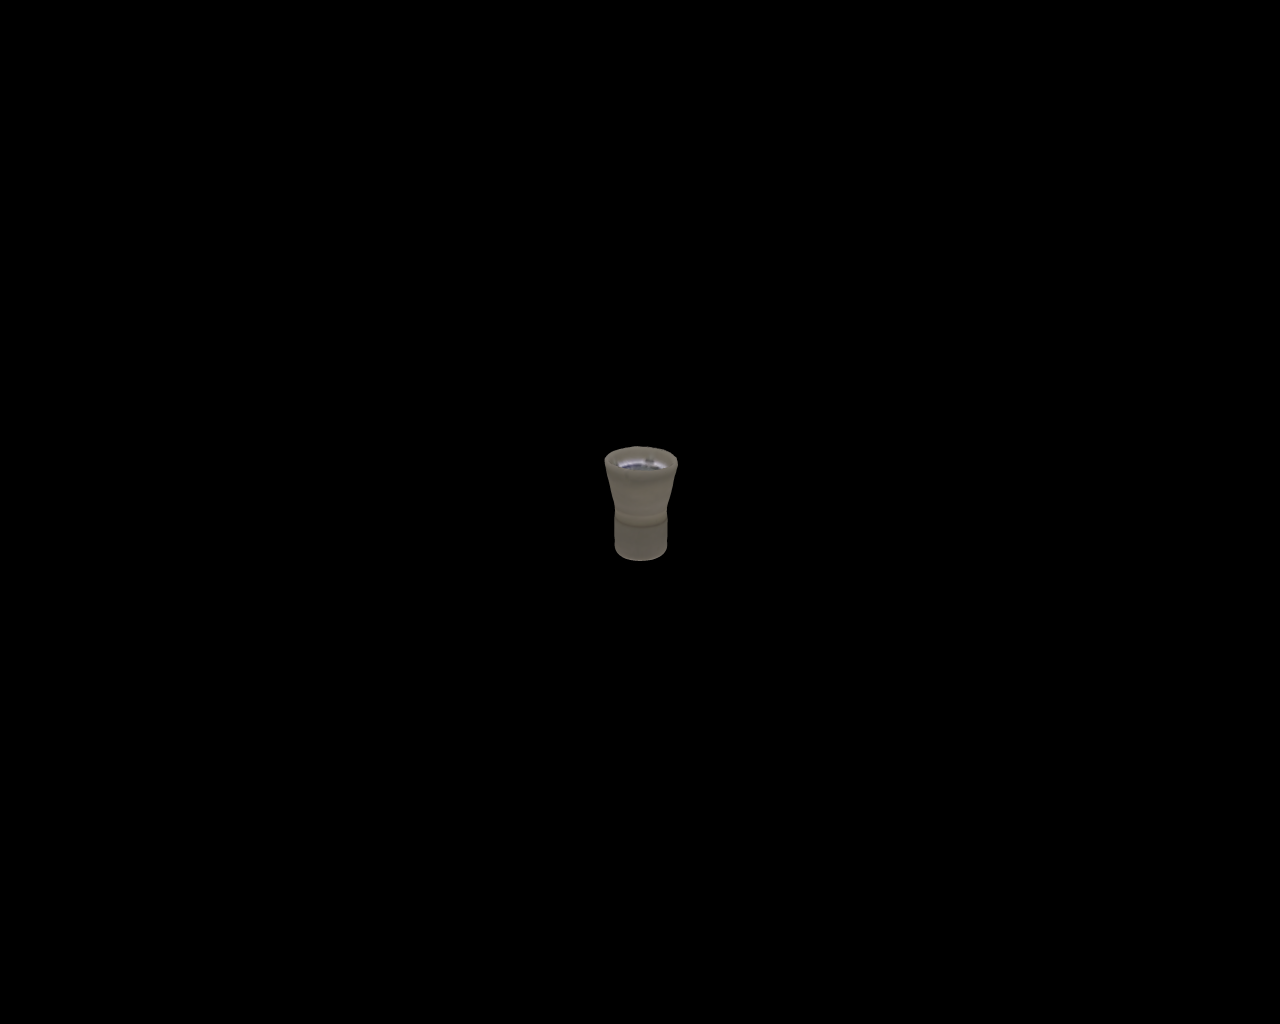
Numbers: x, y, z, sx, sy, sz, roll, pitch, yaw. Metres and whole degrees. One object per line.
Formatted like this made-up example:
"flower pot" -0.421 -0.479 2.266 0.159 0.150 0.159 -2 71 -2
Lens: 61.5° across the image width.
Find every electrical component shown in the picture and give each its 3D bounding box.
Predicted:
"electrical component" 0.001 -0.003 0.650 0.044 0.065 0.044 0 24 0
